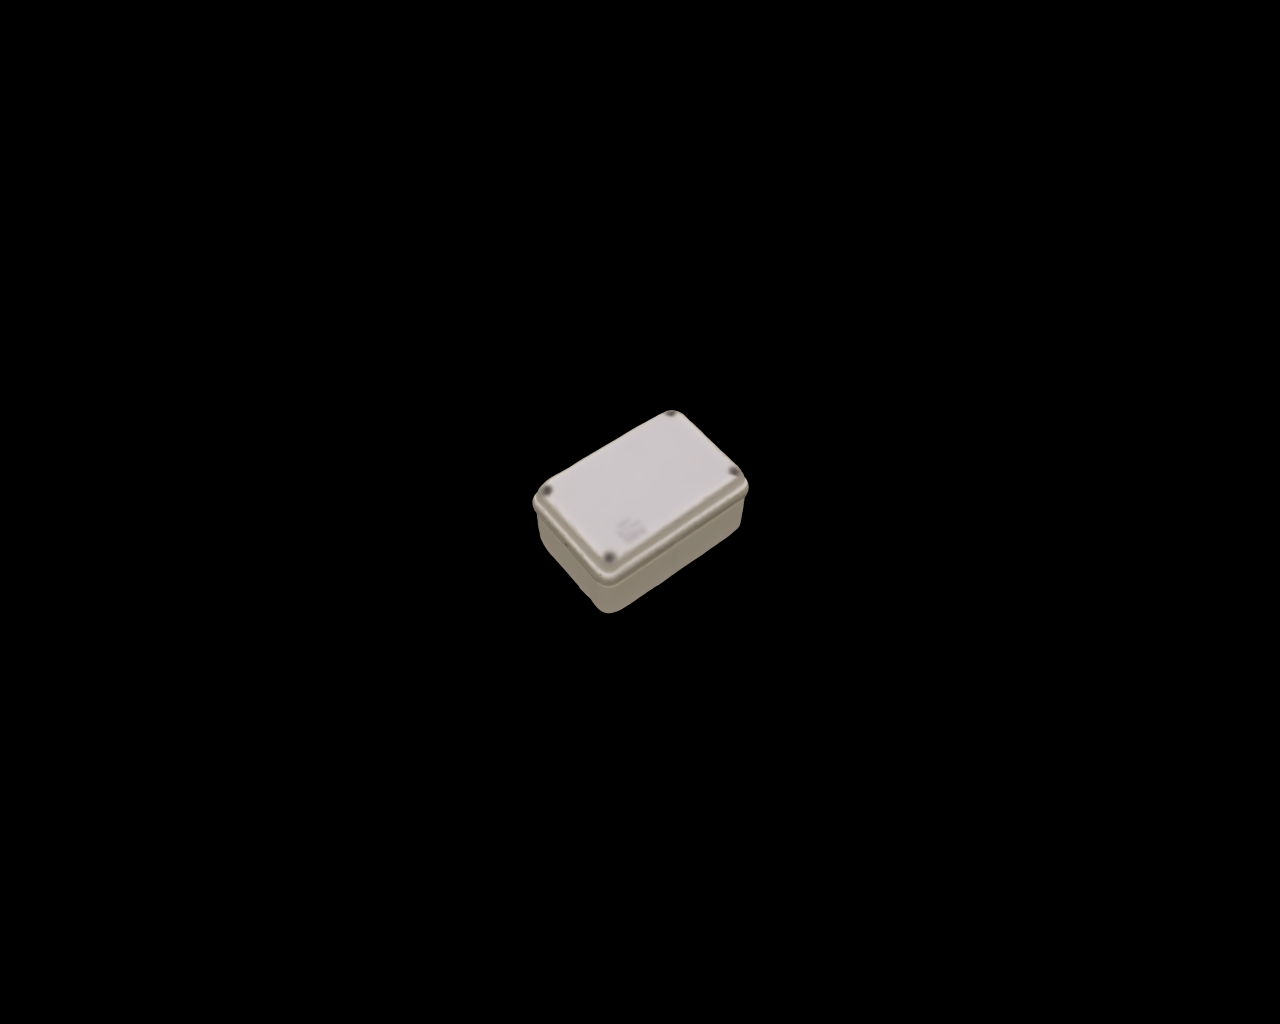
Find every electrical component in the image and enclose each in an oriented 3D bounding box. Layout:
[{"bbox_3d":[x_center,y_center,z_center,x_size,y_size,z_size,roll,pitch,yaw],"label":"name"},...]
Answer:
[{"bbox_3d":[0.001,-0.003,0.650,0.113,0.078,0.057,-33,-29,-21],"label":"electrical component"}]
